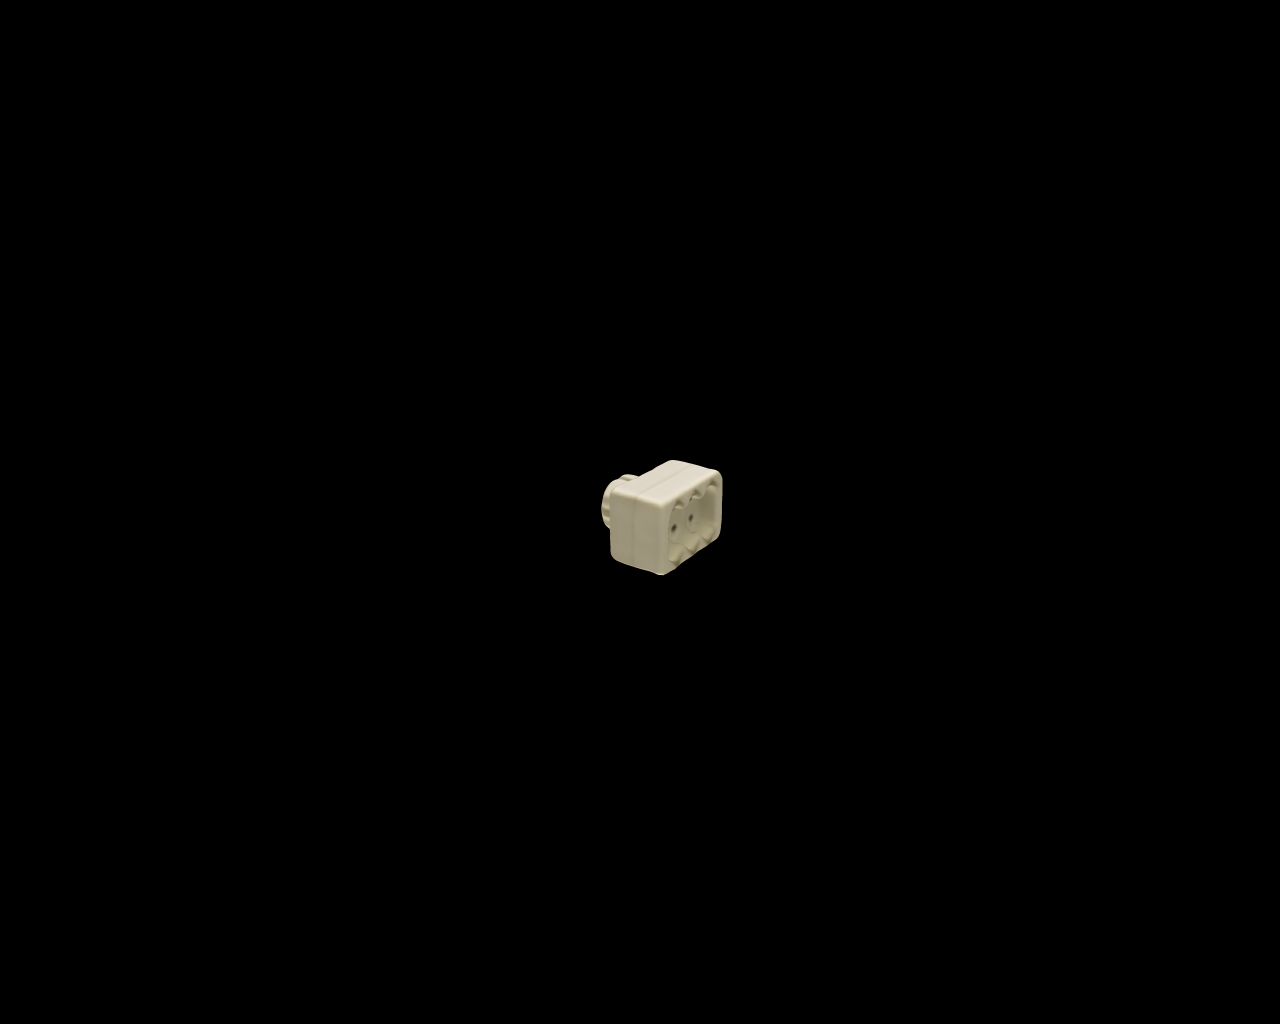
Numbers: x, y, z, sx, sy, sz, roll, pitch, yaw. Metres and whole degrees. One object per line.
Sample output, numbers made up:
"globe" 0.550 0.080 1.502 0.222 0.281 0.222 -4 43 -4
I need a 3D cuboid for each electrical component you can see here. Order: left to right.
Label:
"electrical component" 0.001 -0.003 0.650 0.077 0.047 0.066 17 29 32
